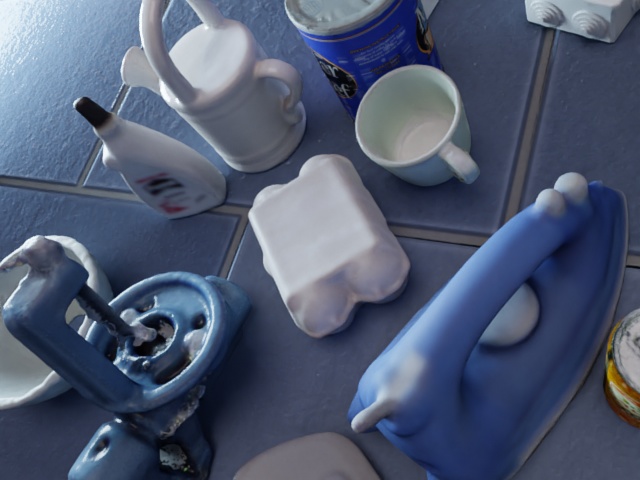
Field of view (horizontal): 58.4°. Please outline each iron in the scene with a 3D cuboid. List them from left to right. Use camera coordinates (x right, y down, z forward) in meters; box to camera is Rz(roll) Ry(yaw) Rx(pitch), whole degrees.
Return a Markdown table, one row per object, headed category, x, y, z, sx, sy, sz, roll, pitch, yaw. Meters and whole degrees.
| category | x | y | z | sx | sy | sz | roll | pitch | yaw |
| --- | --- | --- | --- | --- | --- | --- | --- | --- | --- |
| iron | 0.116 | 0.038 | 0.363 | 0.118 | 0.142 | 0.258 | 35 | 84 | 34 |

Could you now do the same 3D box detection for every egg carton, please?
| category | x | y | z | sx | sy | sz | roll | pitch | yaw |
| --- | --- | --- | --- | --- | --- | --- | --- | --- | --- |
| egg carton | 0.004 | 0.002 | 0.476 | 0.107 | 0.070 | 0.150 | -33 | 57 | 7 |

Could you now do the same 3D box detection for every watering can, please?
| category | x | y | z | sx | sy | sz | roll | pitch | yaw |
| --- | --- | --- | --- | --- | --- | --- | --- | --- | --- |
| watering can | -0.103 | -0.150 | 0.525 | 0.172 | 0.195 | 0.101 | -15 | 61 | 18 |

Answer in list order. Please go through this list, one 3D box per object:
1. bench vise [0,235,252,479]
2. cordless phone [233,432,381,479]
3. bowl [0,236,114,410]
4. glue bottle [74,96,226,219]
| category | x | y | z | sx | sy | sz | roll | pitch | yaw |
| --- | --- | --- | --- | --- | --- | --- | --- | --- | --- |
| bench vise | -0.135 | 0.100 | 0.402 | 0.121 | 0.220 | 0.207 | -8 | 63 | 22 |
| cordless phone | -0.012 | 0.181 | 0.327 | 0.094 | 0.186 | 0.147 | -40 | 56 | 2 |
| bowl | -0.259 | 0.084 | 0.555 | 0.167 | 0.075 | 0.167 | -10 | 62 | 20 |
| glue bottle | -0.161 | -0.076 | 0.528 | 0.078 | 0.174 | 0.037 | -18 | 60 | 16 |
